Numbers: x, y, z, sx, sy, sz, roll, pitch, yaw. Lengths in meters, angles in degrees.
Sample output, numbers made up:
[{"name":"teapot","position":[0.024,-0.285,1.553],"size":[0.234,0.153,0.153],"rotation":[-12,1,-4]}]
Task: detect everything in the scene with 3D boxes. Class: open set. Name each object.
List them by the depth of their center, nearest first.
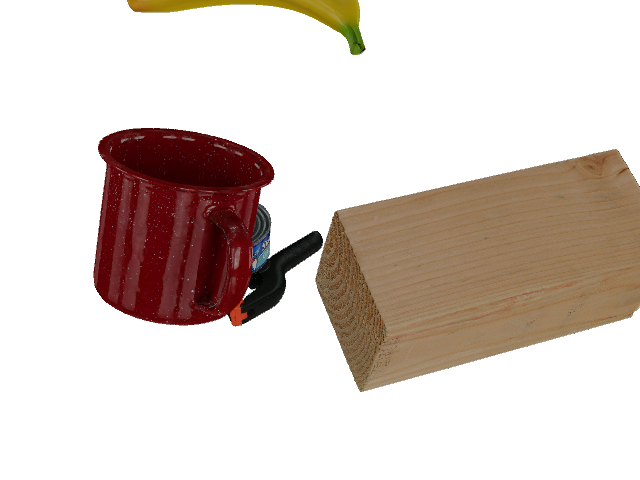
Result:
[{"name":"mug","position":[-0.070,-0.002,0.565],"size":[0.093,0.081,0.117],"rotation":[-6,27,-37]},{"name":"wood block","position":[0.112,0.018,0.703],"size":[0.205,0.091,0.090],"rotation":[-13,-30,-18]},{"name":"banana","position":[-0.051,-0.191,0.823],"size":[0.198,0.069,0.037],"rotation":[13,-40,16]},{"name":"tuna can","position":[-0.085,-0.003,0.902],"size":[0.086,0.034,0.086],"rotation":[1,36,-1]},{"name":"clamp","position":[-0.063,0.035,1.256],"size":[0.120,0.039,0.171],"rotation":[-2,40,10]}]
